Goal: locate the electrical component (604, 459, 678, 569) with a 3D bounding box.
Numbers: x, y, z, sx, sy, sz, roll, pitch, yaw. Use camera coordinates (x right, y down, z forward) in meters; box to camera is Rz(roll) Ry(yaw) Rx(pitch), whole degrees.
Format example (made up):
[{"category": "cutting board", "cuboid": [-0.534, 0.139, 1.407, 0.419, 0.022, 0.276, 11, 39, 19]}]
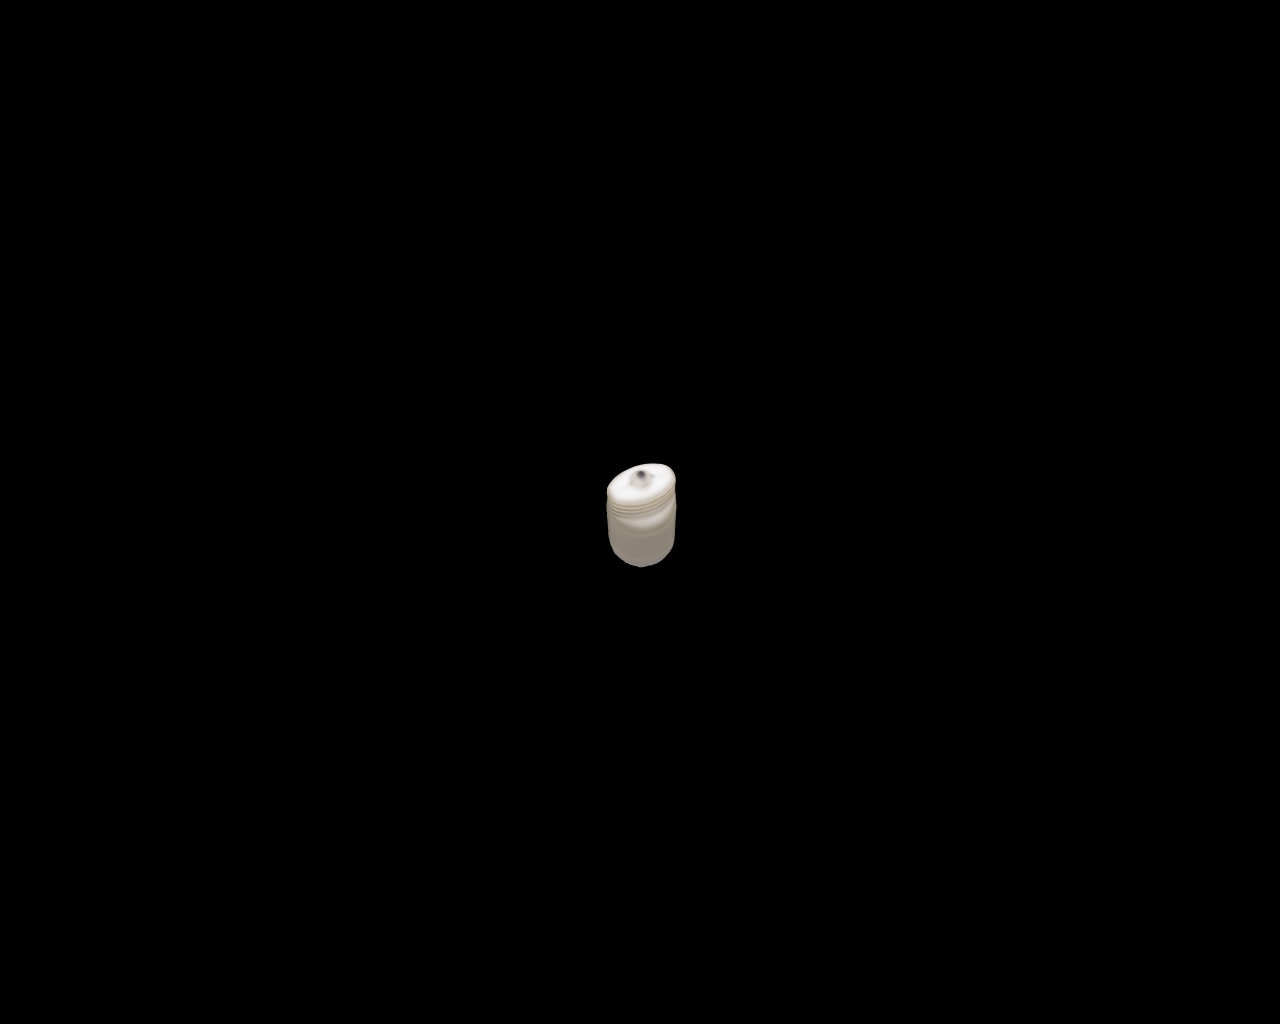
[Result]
[{"category": "electrical component", "cuboid": [0.001, -0.003, 0.650, 0.043, 0.043, 0.080, 0, -30, 0]}]
